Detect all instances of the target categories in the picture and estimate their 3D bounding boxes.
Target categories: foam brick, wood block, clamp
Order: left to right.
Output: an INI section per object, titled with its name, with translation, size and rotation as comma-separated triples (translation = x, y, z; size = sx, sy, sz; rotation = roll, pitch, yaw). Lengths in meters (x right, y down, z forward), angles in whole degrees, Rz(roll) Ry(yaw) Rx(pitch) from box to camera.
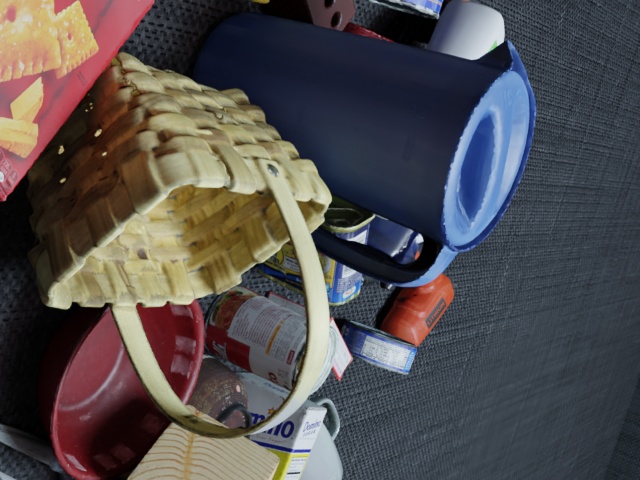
[wood block]
translation = -0.113, 0.243, 0.868
size = 0.090, 0.090, 0.206
rotation = -52, 168, -46
[foam brick]
translation = -0.012, -0.198, 0.854
size = 0.053, 0.051, 0.078
rotation = -56, 149, -22
[clamp]
translation = 0.097, -0.236, 1.031
size = 0.171, 0.039, 0.120
rotation = -38, 145, -50

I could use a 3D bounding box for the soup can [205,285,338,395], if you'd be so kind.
[soup can]
translation = -0.043, 0.088, 0.943
size = 0.068, 0.102, 0.068
rotation = -39, 140, -42

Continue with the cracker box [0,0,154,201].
[cracker box]
translation = -0.173, -0.152, 0.588
size = 0.213, 0.072, 0.164
rotation = -58, 150, -20

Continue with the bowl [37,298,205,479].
[bowl]
translation = -0.158, 0.096, 0.799
size = 0.161, 0.055, 0.162
rotation = -38, 140, -43

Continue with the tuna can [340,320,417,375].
[tuna can]
translation = 0.061, 0.116, 1.159
size = 0.086, 0.086, 0.034
rotation = 22, 88, -62

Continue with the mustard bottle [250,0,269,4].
[mustard bottle]
translation = -0.027, -0.269, 0.774
size = 0.096, 0.058, 0.192
rotation = -15, 122, -60

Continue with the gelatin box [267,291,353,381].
[gelatin box]
translation = -0.014, 0.092, 1.026
size = 0.030, 0.073, 0.089
rotation = -57, 150, -21

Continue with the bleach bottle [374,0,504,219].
[bleach bottle]
translation = 0.100, -0.109, 0.971
size = 0.102, 0.068, 0.250
rotation = 93, 20, -50

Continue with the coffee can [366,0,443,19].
[coffee can]
translation = 0.071, -0.268, 0.896
size = 0.102, 0.103, 0.140
rotation = -1, 110, -60

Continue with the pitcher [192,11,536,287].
[pitcher]
translation = 0.022, -0.081, 0.791
size = 0.149, 0.243, 0.145
rotation = -46, 144, -35

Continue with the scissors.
[scissors]
translation = -0.204, 0.186, 0.823
size = 0.201, 0.016, 0.096
rotation = 21, 90, -61

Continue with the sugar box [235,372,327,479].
[sugar box]
translation = -0.069, 0.221, 0.999
size = 0.048, 0.093, 0.176
rotation = 14, 96, -62

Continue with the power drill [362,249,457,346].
[power drill]
translation = 0.096, 0.032, 1.190
size = 0.184, 0.057, 0.187
rotation = -48, 146, -33

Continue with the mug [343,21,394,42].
[mug]
translation = 0.032, -0.136, 0.915
size = 0.093, 0.117, 0.081
rotation = 22, 96, -25

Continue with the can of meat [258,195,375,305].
[can of meat]
translation = -0.006, 0.001, 0.950
size = 0.057, 0.102, 0.084
rotation = -30, 136, -47
